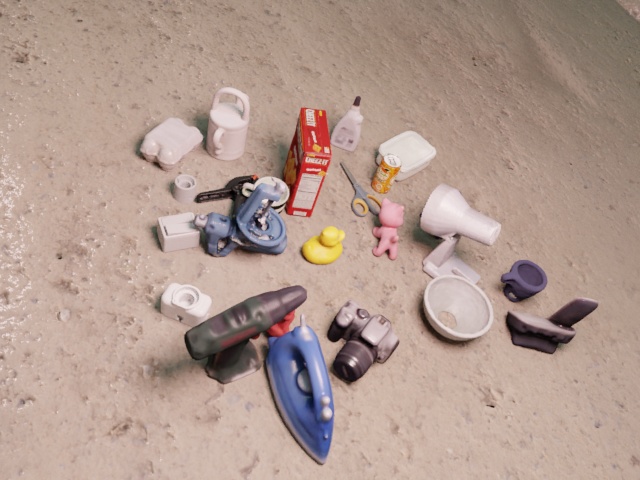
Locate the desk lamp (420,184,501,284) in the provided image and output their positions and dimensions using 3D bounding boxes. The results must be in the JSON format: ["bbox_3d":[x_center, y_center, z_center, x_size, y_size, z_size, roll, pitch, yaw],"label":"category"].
[{"bbox_3d":[0.323,-0.004,1.361,0.203,0.213,0.118,40,51,16],"label":"desk lamp"}]

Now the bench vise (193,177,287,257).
[{"bbox_3d":[-0.158,-0.040,1.232,0.208,0.219,0.121,-11,56,-25],"label":"bench vise"}]

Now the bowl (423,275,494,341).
[{"bbox_3d":[0.304,0.166,1.308,0.167,0.074,0.167,9,50,-11],"label":"bowl"}]

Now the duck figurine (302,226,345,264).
[{"bbox_3d":[0.012,0.005,1.339,0.105,0.086,0.077,-13,57,-26],"label":"duck figurine"}]

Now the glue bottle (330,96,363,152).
[{"bbox_3d":[0.084,-0.324,1.573,0.078,0.173,0.037,21,49,0],"label":"glue bottle"}]

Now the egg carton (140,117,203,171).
[{"bbox_3d":[-0.369,-0.242,1.429,0.107,0.069,0.150,29,49,7],"label":"egg carton"}]

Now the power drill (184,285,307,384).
[{"bbox_3d":[-0.141,0.178,1.066,0.230,0.208,0.075,-19,60,-30],"label":"power drill"}]

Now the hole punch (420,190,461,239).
[{"bbox_3d":[0.337,-0.068,1.500,0.109,0.091,0.101,-14,57,-27],"label":"hole punch"}]

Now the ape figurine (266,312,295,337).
[{"bbox_3d":[-0.078,0.156,1.181,0.078,0.092,0.076,-32,67,-35],"label":"ape figurine"}]

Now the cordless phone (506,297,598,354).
[{"bbox_3d":[0.526,0.170,1.303,0.148,0.185,0.094,11,49,-9],"label":"cordless phone"}]

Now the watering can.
[{"bbox_3d":[-0.229,-0.308,1.445,0.101,0.194,0.172,4,51,-14],"label":"watering can"}]

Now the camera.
[{"bbox_3d":[0.077,0.211,1.180,0.143,0.101,0.137,36,50,12],"label":"camera"}]

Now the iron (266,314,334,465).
[{"bbox_3d":[-0.016,0.272,1.074,0.119,0.141,0.258,-7,54,-22],"label":"iron"}]

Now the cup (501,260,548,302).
[{"bbox_3d":[0.480,0.110,1.398,0.118,0.095,0.091,-1,52,-18],"label":"cup"}]

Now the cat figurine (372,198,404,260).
[{"bbox_3d":[0.174,-0.035,1.402,0.067,0.117,0.127,8,50,-11],"label":"cat figurine"}]
